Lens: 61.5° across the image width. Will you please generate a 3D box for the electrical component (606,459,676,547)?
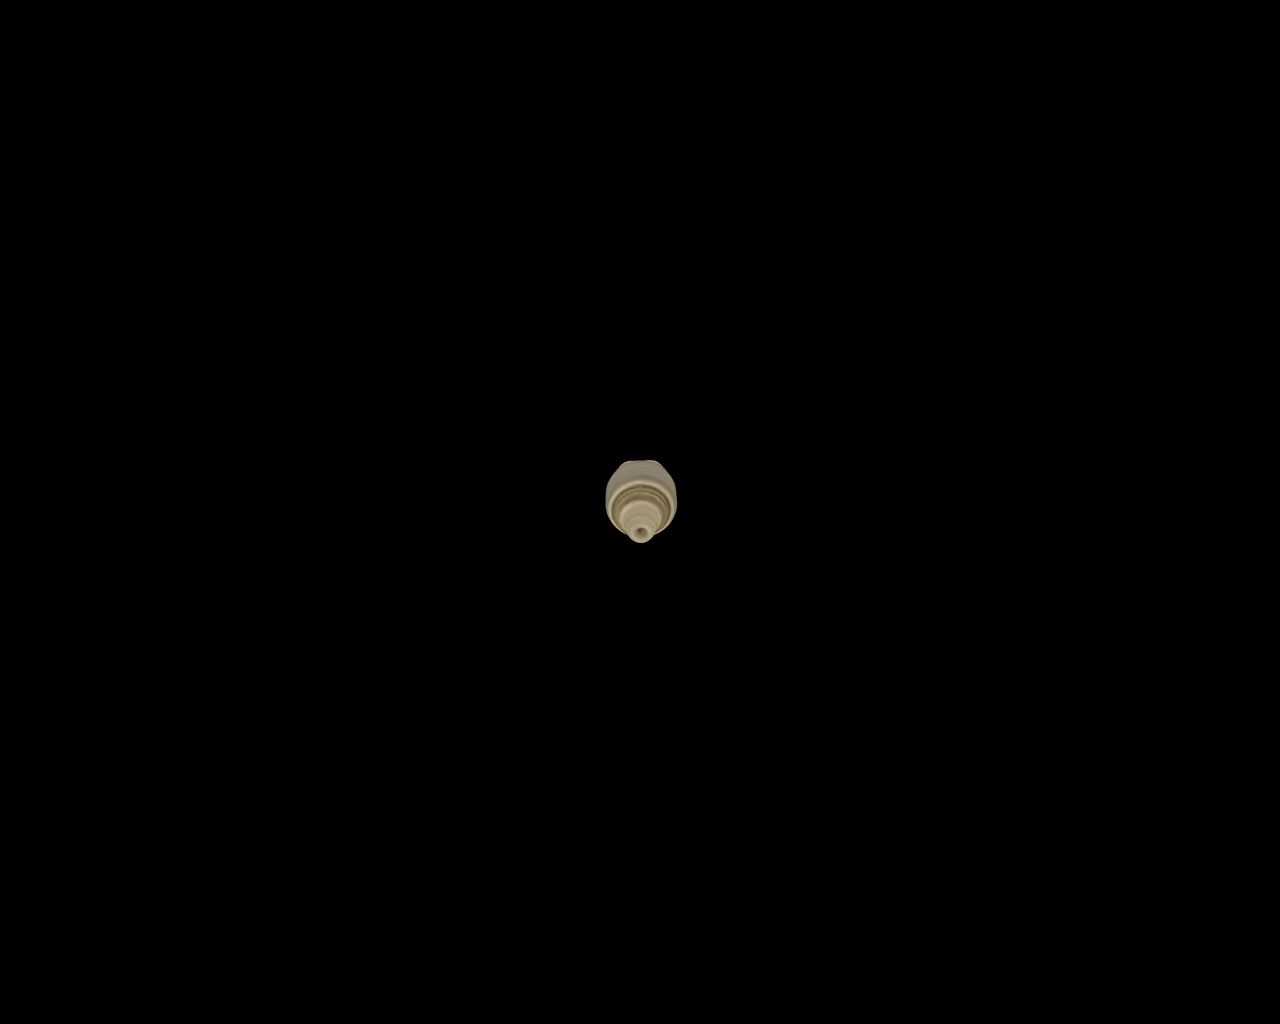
[{"bbox_3d":[0.001,-0.003,0.650,0.043,0.043,0.062,0,30,0],"label":"electrical component"}]
